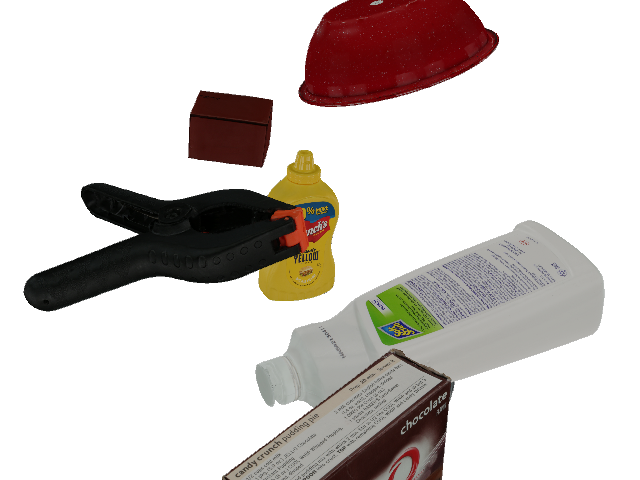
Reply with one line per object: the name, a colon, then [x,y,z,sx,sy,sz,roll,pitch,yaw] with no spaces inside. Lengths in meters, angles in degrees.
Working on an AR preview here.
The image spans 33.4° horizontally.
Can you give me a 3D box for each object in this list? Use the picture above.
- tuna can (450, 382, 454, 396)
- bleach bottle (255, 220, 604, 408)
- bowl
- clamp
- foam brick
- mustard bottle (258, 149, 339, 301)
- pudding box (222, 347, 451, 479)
tuna can: [0.102,0.132,1.076,0.034,0.086,0.086,-5,-3,33]
bleach bottle: [0.071,0.059,0.749,0.250,0.068,0.103,-16,33,-22]
bowl: [0.053,-0.159,0.826,0.162,0.055,0.162,-16,23,6]
clamp: [-0.096,0.004,0.658,0.172,0.039,0.120,0,42,21]
foam brick: [-0.089,-0.112,1.066,0.078,0.051,0.053,8,35,2]
mustard bottle: [-0.025,-0.021,1.315,0.096,0.192,0.058,-8,30,-22]
pudding box: [0.009,0.113,0.471,0.039,0.090,0.113,27,43,32]
